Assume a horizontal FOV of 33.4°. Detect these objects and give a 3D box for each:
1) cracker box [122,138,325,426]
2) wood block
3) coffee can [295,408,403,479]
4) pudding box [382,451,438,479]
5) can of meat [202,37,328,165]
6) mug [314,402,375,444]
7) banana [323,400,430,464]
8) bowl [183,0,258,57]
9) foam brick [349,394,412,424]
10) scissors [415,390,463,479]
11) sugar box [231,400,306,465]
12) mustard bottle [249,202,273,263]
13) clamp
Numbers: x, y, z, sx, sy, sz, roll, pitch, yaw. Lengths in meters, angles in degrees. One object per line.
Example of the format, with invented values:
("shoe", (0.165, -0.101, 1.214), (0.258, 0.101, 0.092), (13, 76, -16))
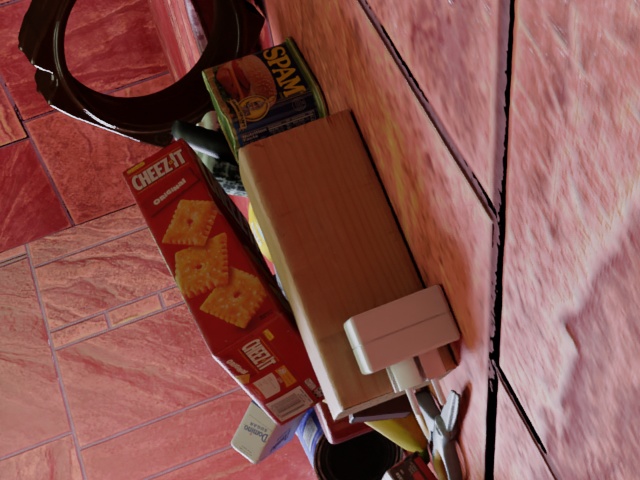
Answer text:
("cracker box", (-0.076, 0.036, 0.934), (0.214, 0.072, 0.164), (59, 180, 35))
("wood block", (0.016, 0.021, 0.804), (0.090, 0.090, 0.206), (99, 150, -76))
("coffee can", (0.028, 0.221, 1.228), (0.140, 0.102, 0.103), (-133, 24, -72))
("pudding box", (0.096, 0.243, 0.964), (0.090, 0.039, 0.113), (54, 170, 16))
("can of meat", (-0.047, -0.119, 0.921), (0.057, 0.084, 0.102), (77, 170, -48))
("mug", (0.036, 0.156, 1.069), (0.117, 0.081, 0.093), (176, 74, -83))
("banana", (0.023, 0.148, 0.982), (0.037, 0.198, 0.070), (-56, -6, -49))
("bowl", (-0.104, -0.214, 1.201), (0.162, 0.055, 0.162), (160, 90, -83))
("foam brick", (0.047, 0.115, 0.919), (0.051, 0.053, 0.078), (93, 171, -76))
("scissors", (0.092, 0.135, 0.847), (0.202, 0.016, 0.096), (79, 169, -52))
("sugar box", (-0.029, 0.152, 1.158), (0.048, 0.176, 0.093), (36, -159, 16))
("mustard bottle", (-0.057, -0.026, 1.364), (0.192, 0.058, 0.096), (114, 135, -80))
("clamp", (-0.038, -0.086, 0.965), (0.171, 0.120, 0.039), (42, 169, 16))
